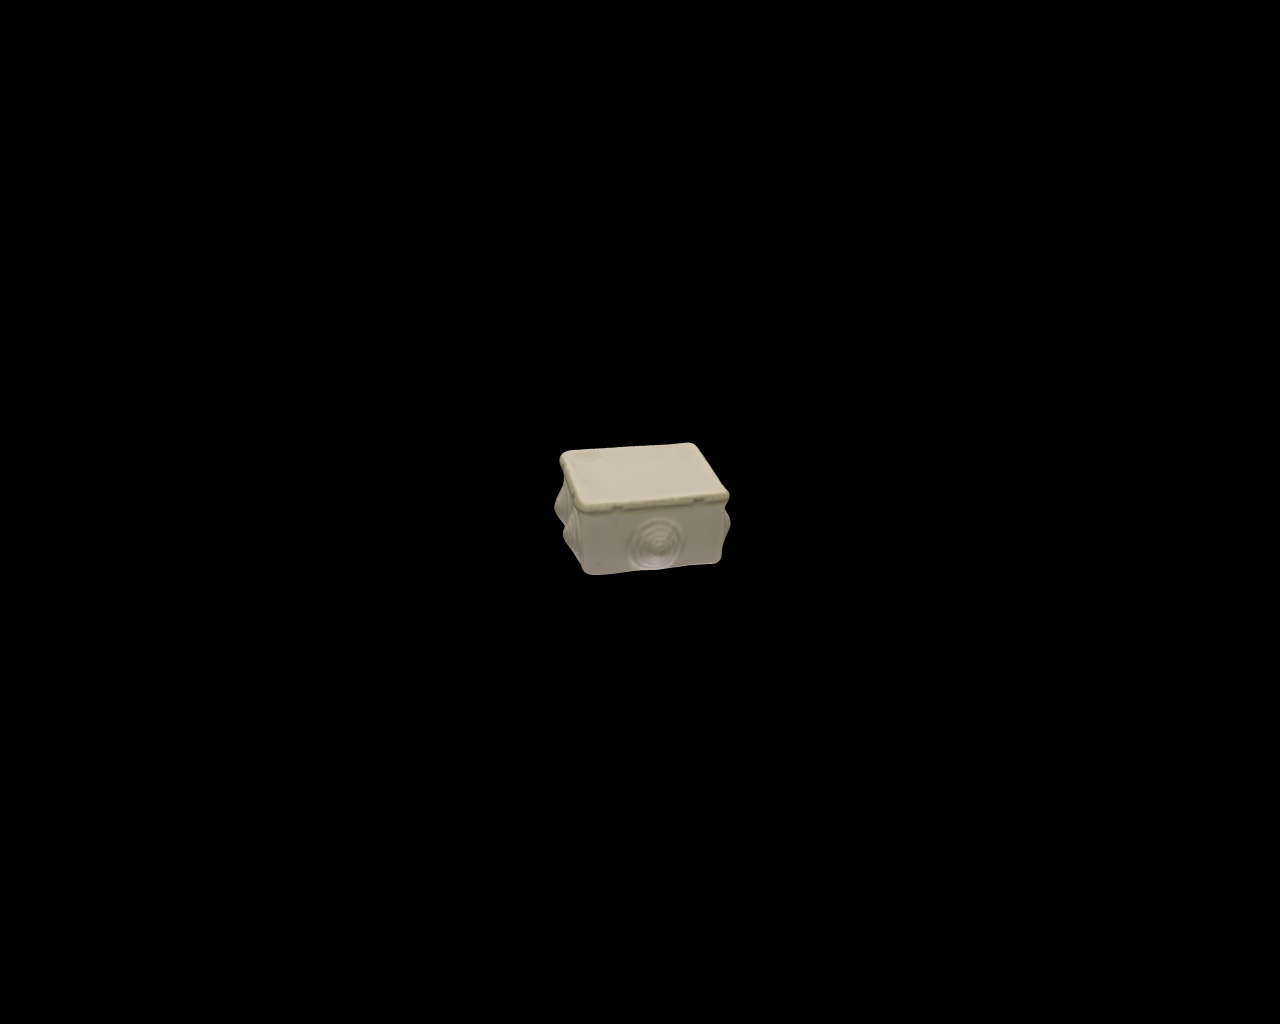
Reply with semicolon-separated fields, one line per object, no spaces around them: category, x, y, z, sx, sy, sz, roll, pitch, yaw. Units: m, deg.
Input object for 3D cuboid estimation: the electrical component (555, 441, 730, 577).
electrical component;0.001;-0.003;0.650;0.100;0.048;0.100;-5;25;-10
